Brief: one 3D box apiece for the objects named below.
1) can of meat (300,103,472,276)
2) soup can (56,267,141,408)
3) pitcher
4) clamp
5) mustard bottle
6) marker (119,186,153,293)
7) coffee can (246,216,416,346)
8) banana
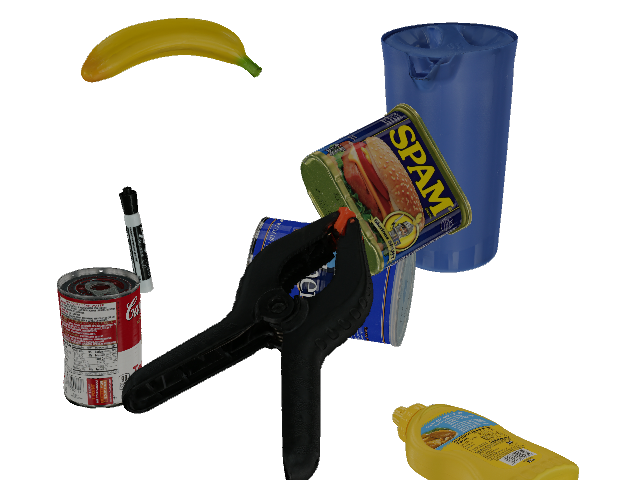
[{"bbox_3d":[0.045,-0.034,0.763,0.083,0.102,0.058,-28,-2,-23],"label":"can of meat"},{"bbox_3d":[-0.185,0.082,0.897,0.068,0.102,0.068,2,18,-1],"label":"soup can"},{"bbox_3d":[0.135,-0.099,1.099,0.149,0.243,0.145,-10,25,-17],"label":"pitcher"},{"bbox_3d":[-0.015,0.055,0.593,0.120,0.171,0.039,30,-25,25],"label":"clamp"},{"bbox_3d":[0.136,0.198,0.988,0.096,0.058,0.192,-16,25,-35],"label":"mustard bottle"},{"bbox_3d":[-0.202,-0.001,1.167,0.020,0.121,0.020,-6,22,2],"label":"marker"},{"bbox_3d":[0.011,0.037,0.984,0.140,0.103,0.102,8,1,11],"label":"coffee can"},{"bbox_3d":[-0.154,-0.194,1.074,0.197,0.070,0.037,-9,-38,-32],"label":"banana"}]
